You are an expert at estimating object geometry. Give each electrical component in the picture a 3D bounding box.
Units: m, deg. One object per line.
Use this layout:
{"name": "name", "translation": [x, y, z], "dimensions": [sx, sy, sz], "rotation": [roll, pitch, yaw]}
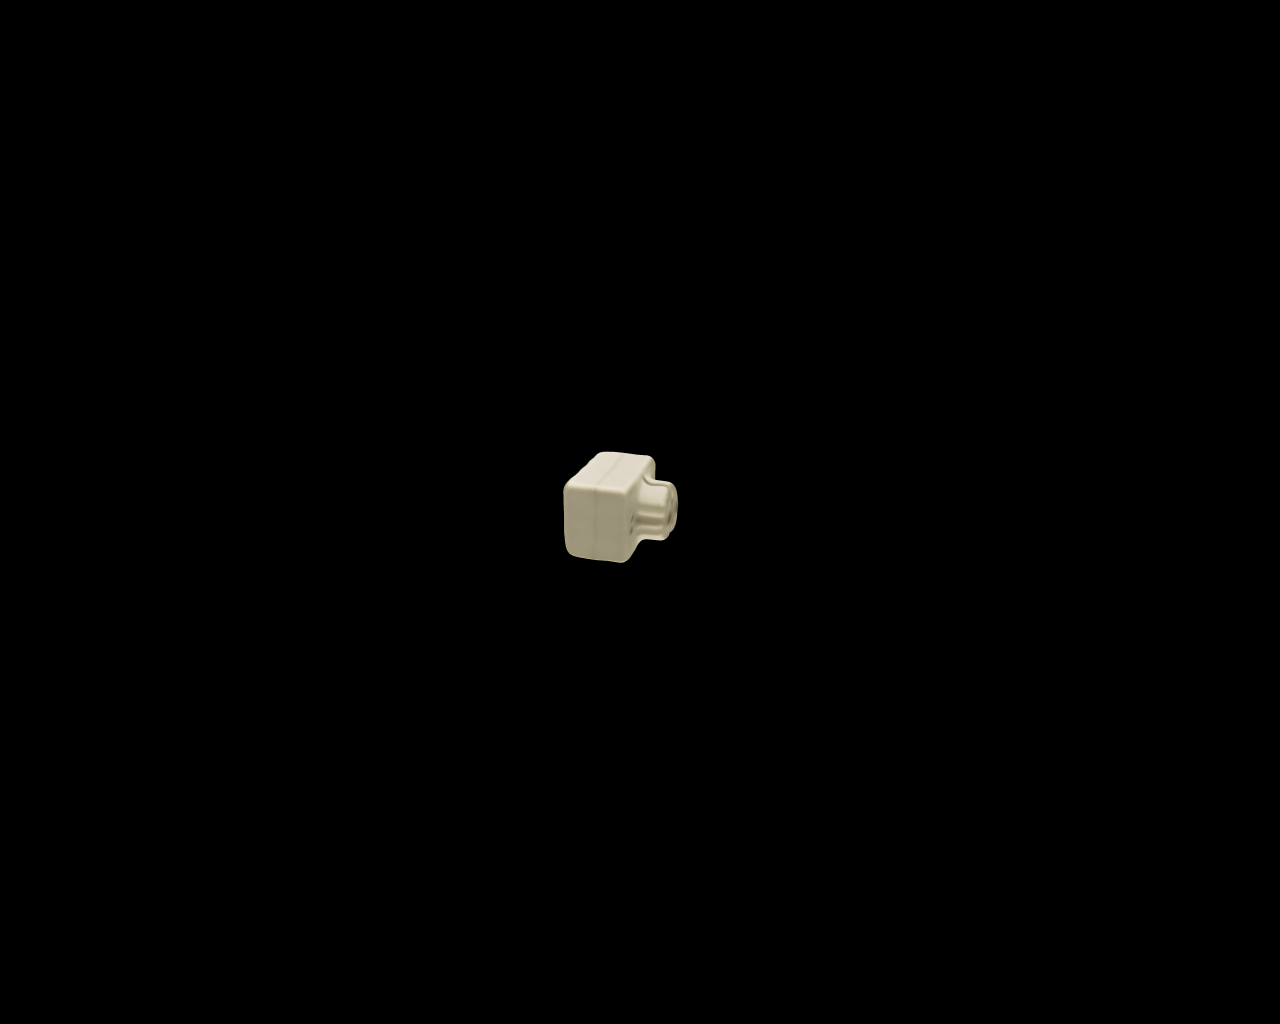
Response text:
{"name": "electrical component", "translation": [0.001, -0.003, 0.650], "dimensions": [0.077, 0.047, 0.066], "rotation": [6, 23, 14]}
